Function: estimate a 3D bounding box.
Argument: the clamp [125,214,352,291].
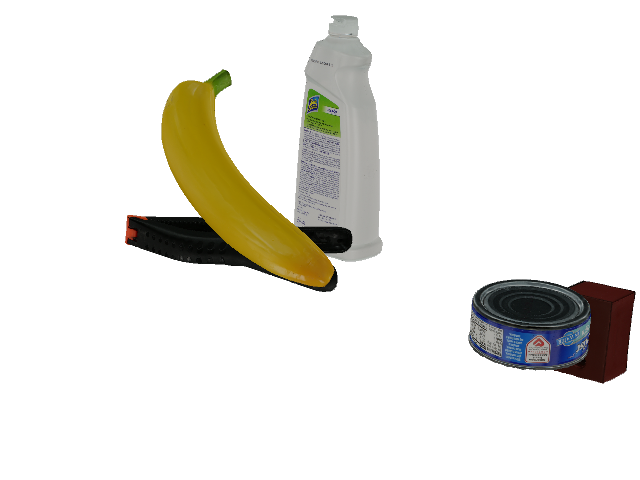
[{"bbox_3d":[-0.073,0.006,0.954,0.210,0.036,0.164,6,12,-2],"label":"clamp"}]

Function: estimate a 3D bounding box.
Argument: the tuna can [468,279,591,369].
[{"bbox_3d":[0.151,0.059,0.768,0.086,0.034,0.086,0,21,0],"label":"tuna can"}]

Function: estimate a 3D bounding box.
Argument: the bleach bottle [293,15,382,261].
[{"bbox_3d":[0.024,-0.111,1.141,0.103,0.251,0.067,19,24,39],"label":"bleach bottle"}]

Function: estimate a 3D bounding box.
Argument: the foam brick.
[{"bbox_3d":[0.245,0.081,0.958,0.053,0.078,0.051,12,17,37],"label":"foam brick"}]

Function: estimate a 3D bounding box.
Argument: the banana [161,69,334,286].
[{"bbox_3d":[-0.058,-0.044,0.687,0.069,0.198,0.037,-17,-34,-16],"label":"banana"}]
